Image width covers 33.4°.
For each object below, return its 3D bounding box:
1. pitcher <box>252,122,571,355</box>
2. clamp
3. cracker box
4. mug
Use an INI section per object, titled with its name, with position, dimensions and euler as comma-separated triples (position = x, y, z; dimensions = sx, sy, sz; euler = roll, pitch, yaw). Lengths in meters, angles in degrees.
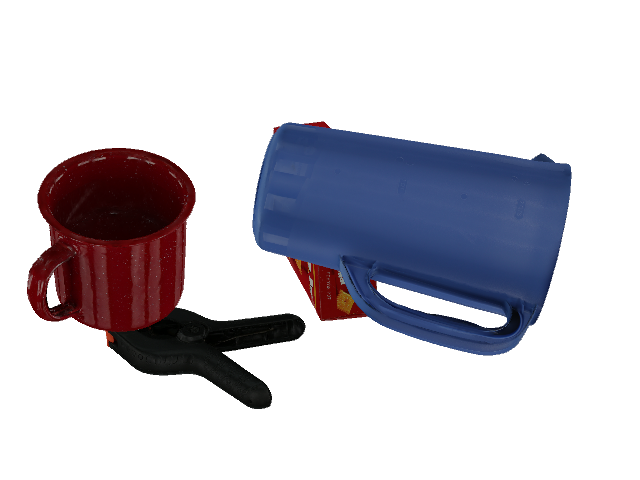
[pitcher]
position = 0.071, -0.011, 0.859
dimensions = 0.243, 0.145, 0.149
euler = 12, 16, 6
[clamp]
position = -0.098, 0.086, 0.919
dimensions = 0.172, 0.039, 0.120
euler = 15, 26, 18
[cracker box]
position = 0.002, -0.027, 1.168
dimensions = 0.072, 0.164, 0.214
euler = -8, 19, -9
[mug]
position = -0.132, 0.008, 0.655
dimensions = 0.093, 0.081, 0.117
euler = 27, 45, 21
